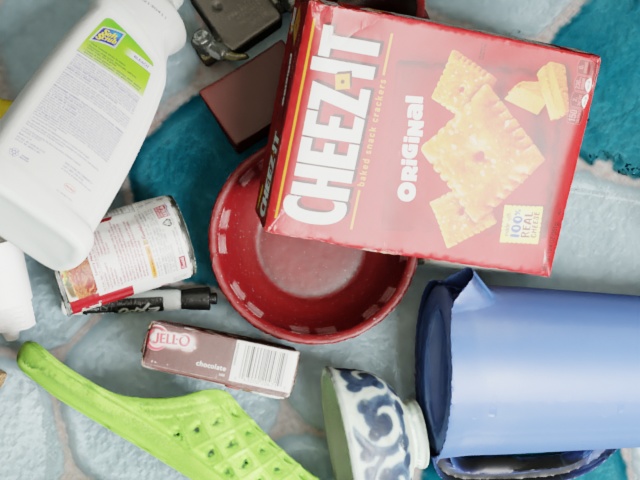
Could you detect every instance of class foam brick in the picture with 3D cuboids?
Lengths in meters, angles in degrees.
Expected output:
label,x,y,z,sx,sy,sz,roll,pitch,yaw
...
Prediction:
label,x,y,z,sx,sy,sz,roll,pitch,yaw
foam brick,-0.048,-0.112,0.844,0.078,0.051,0.053,-32,88,-4

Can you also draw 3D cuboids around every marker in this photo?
label,x,y,z,sx,sy,sz,roll,pitch,yaw
marker,-0.142,0.048,0.842,0.121,0.020,0.020,-2,86,-3

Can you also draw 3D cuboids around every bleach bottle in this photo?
label,x,y,z,sx,sy,sz,roll,pitch,yaw
bleach bottle,-0.161,-0.104,0.795,0.102,0.068,0.250,37,55,-17

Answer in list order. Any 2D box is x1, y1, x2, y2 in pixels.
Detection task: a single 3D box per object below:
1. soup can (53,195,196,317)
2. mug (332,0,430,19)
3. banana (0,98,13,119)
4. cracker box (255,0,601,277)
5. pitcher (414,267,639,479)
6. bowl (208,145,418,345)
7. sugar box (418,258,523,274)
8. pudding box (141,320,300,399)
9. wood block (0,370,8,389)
label,x,y,z,sx,sy,sz,roll,pitch,yaw
soup can,-0.153,0.011,0.814,0.102,0.069,0.068,-18,86,-14
mug,0.039,-0.175,0.830,0.093,0.081,0.117,-25,75,11
banana,-0.260,-0.081,0.835,0.197,0.037,0.069,3,71,-3
cracker box,0.075,-0.072,0.757,0.213,0.072,0.164,9,103,-11
pitcher,0.195,0.108,0.809,0.242,0.149,0.145,2,70,-6
bowl,-0.005,0.001,0.834,0.162,0.055,0.162,0,86,-3
sugar box,0.131,-0.064,0.851,0.093,0.048,0.176,4,84,-2
pudding box,-0.074,0.088,0.808,0.113,0.090,0.039,14,86,-3
wood block,-0.354,0.094,0.795,0.206,0.090,0.091,28,86,-1
